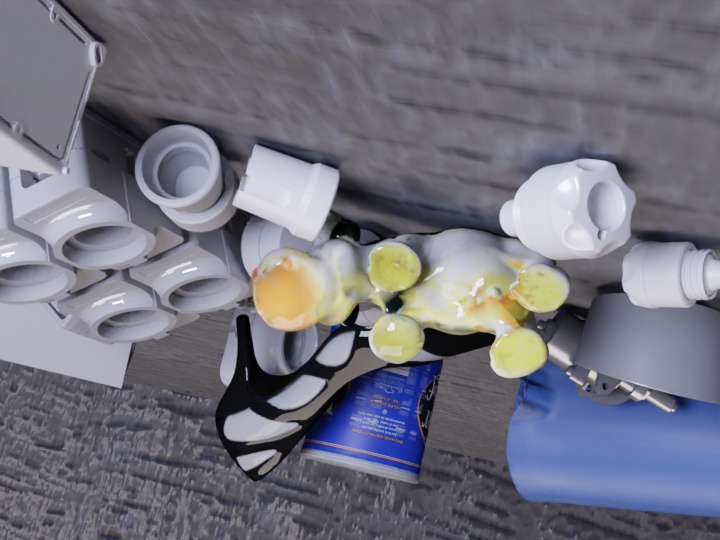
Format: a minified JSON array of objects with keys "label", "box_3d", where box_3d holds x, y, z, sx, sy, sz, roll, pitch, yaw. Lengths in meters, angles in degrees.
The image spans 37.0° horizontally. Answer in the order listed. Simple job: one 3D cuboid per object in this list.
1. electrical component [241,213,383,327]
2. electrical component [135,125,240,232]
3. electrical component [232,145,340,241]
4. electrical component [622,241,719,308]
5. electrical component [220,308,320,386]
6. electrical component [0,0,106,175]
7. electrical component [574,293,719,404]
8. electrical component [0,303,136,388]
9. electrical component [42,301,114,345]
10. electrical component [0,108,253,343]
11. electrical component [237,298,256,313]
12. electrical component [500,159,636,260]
[{"label":"electrical component","box_3d":[0.000,0.000,0.673,0.074,0.052,0.138,1,163,46]},{"label":"electrical component","box_3d":[-0.090,-0.047,0.572,0.045,0.045,0.055,11,168,10]},{"label":"electrical component","box_3d":[-0.039,-0.041,0.559,0.046,0.040,0.040,21,167,-10]},{"label":"electrical component","box_3d":[0.167,0.002,0.547,0.061,0.035,0.035,0,163,38]},{"label":"electrical component","box_3d":[-0.075,0.061,0.935,0.059,0.095,0.054,5,166,33]},{"label":"electrical component","box_3d":[-0.156,-0.085,0.427,0.061,0.061,0.096,10,168,16]},{"label":"electrical component","box_3d":[0.188,0.052,0.681,0.099,0.064,0.099,13,168,3]},{"label":"electrical component","box_3d":[-0.270,0.015,0.873,0.186,0.105,0.060,15,-156,-7]},{"label":"electrical component","box_3d":[-0.185,-0.006,0.769,0.062,0.096,0.061,41,-175,33]},{"label":"electrical component","box_3d":[-0.146,-0.015,0.639,0.105,0.060,0.186,-23,154,19]},{"label":"electrical component","box_3d":[-0.084,0.015,0.868,0.044,0.044,0.065,13,173,-1]},{"label":"electrical component","box_3d":[0.088,-0.026,0.481,0.043,0.043,0.062,20,168,-29]}]
